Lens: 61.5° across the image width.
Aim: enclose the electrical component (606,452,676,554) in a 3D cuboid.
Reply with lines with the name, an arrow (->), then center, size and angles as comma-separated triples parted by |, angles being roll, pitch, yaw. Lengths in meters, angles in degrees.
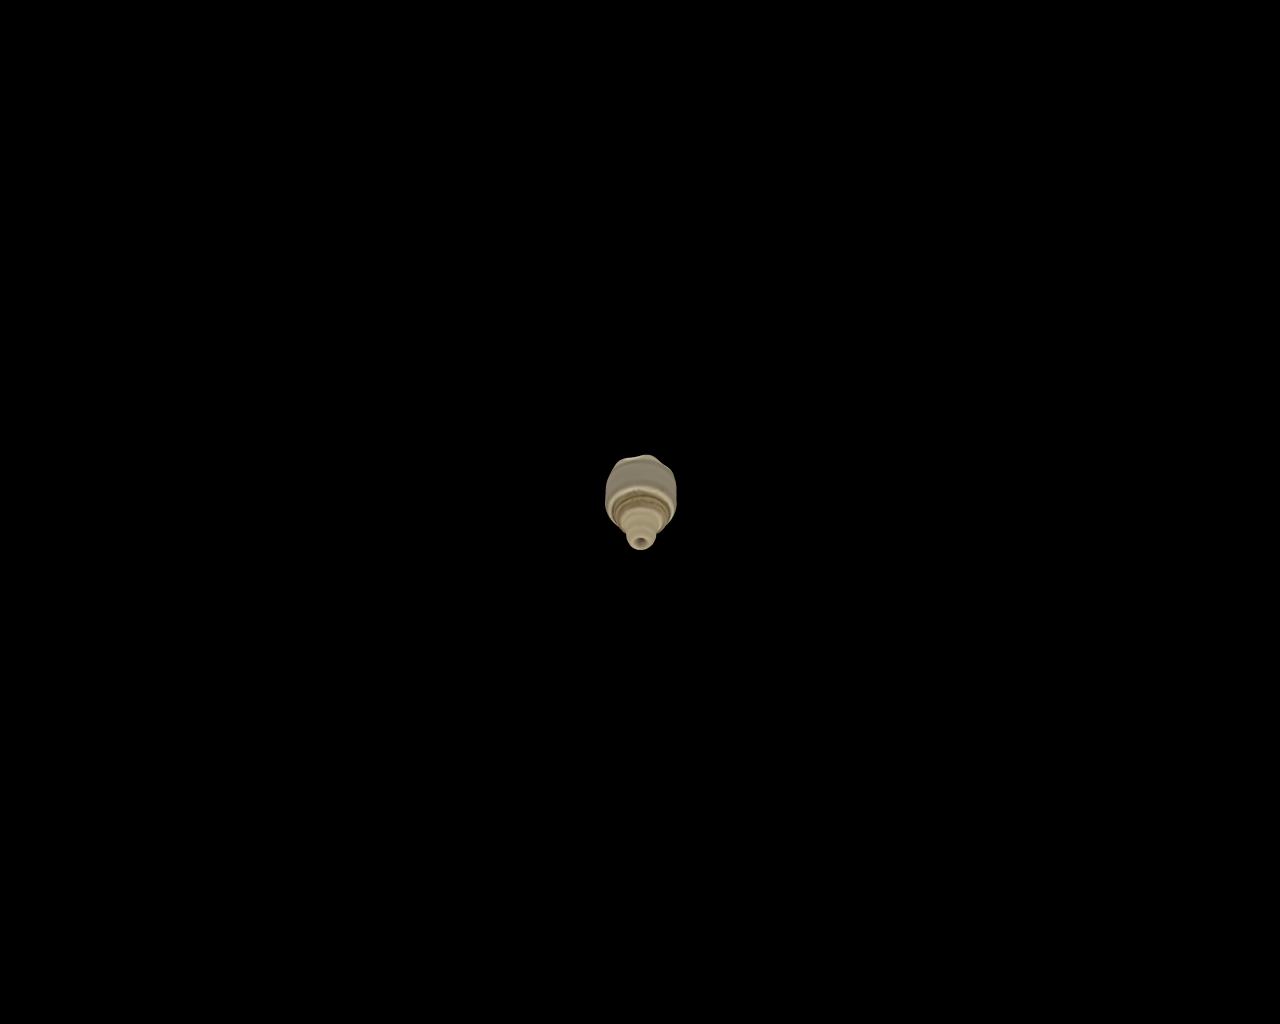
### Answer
electrical component -> 0.001, -0.003, 0.650 | 0.043, 0.043, 0.062 | 0, 44, 0
